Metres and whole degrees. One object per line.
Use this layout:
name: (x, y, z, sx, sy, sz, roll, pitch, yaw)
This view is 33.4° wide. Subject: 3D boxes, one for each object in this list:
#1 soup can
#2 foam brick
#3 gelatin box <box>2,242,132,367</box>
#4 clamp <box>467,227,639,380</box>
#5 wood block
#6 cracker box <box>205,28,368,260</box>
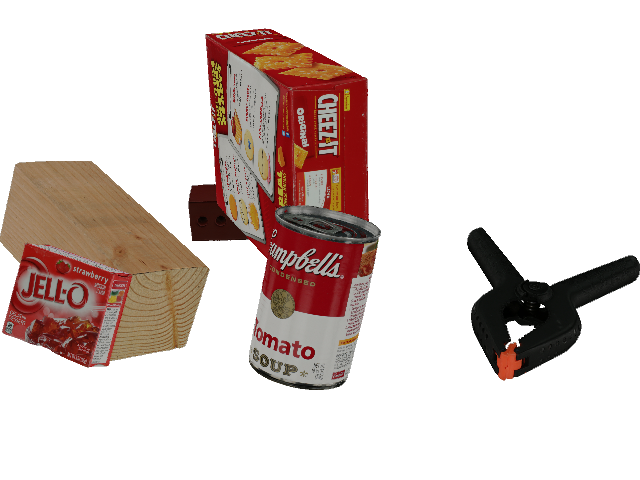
soup can: (-0.005, 0.035, 0.682, 0.068, 0.102, 0.068, 11, 15, -3)
foam brick: (-0.118, -0.034, 1.285, 0.078, 0.053, 0.051, -2, 28, 1)
gelatin box: (-0.193, 0.048, 0.807, 0.089, 0.073, 0.030, 17, 4, 25)
clamp: (0.183, 0.052, 0.964, 0.165, 0.036, 0.209, 14, 34, 25)
wood block: (-0.207, 0.012, 0.999, 0.090, 0.091, 0.206, -6, 34, -45)
cracker box: (-0.030, -0.077, 0.894, 0.072, 0.164, 0.214, -10, 24, -19)
